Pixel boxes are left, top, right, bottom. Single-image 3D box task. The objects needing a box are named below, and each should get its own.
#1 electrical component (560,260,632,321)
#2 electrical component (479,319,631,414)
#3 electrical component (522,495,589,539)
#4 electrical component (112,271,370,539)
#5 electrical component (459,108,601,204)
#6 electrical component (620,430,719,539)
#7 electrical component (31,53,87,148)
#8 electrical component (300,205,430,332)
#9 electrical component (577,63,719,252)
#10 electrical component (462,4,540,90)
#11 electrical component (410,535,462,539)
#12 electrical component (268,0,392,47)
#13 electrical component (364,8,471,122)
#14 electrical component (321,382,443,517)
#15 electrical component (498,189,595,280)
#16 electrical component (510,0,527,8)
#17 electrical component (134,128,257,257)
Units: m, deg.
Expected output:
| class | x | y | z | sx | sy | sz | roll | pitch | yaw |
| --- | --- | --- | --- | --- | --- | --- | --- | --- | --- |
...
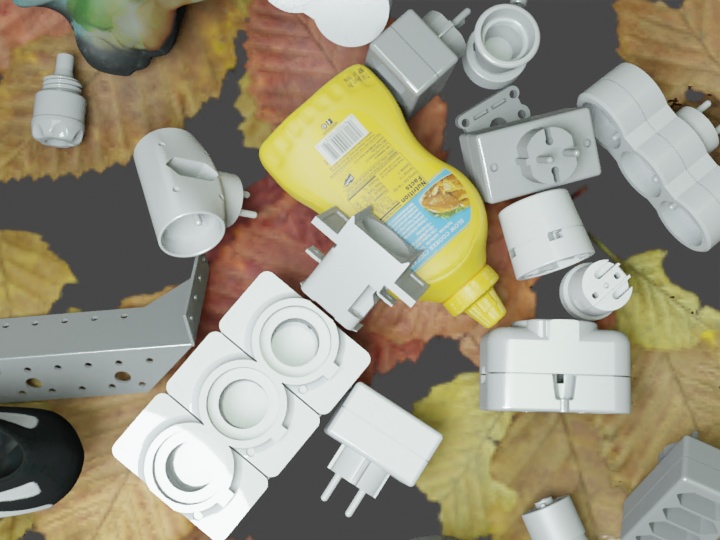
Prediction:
| class | x | y | z | sx | sy | sz | roll | pitch | yaw |
| --- | --- | --- | --- | --- | --- | --- | --- | --- | --- |
| electrical component | 0.161 | 0.013 | 0.729 | 0.040 | 0.046 | 0.040 | 1 | 82 | -5 |
| electrical component | 0.129 | 0.065 | 0.716 | 0.095 | 0.053 | 0.059 | 2 | 82 | -4 |
| electrical component | 0.134 | 0.182 | 0.708 | 0.044 | 0.044 | 0.065 | -22 | 80 | -7 |
| electrical component | -0.075 | 0.086 | 0.692 | 0.089 | 0.061 | 0.150 | 40 | 81 | 1 |
| electrical component | 0.120 | -0.076 | 0.716 | 0.083 | 0.076 | 0.047 | -15 | 101 | -12 |
| electrical component | 0.214 | 0.139 | 0.708 | 0.047 | 0.083 | 0.075 | 24 | 43 | -1 |
| electrical component | -0.201 | -0.115 | 0.723 | 0.035 | 0.035 | 0.061 | 4 | 80 | -4 |
| electrical component | 0.000 | 0.000 | 0.678 | 0.081 | 0.042 | 0.063 | 40 | 111 | 5 |
| electrical component | 0.222 | -0.088 | 0.745 | 0.074 | 0.052 | 0.138 | -38 | 86 | -9 |
| electrical component | 0.096 | -0.152 | 0.742 | 0.045 | 0.055 | 0.045 | 1 | 82 | -5 |
| electrical component | 0.053 | 0.227 | 0.683 | 0.108 | 0.060 | 0.108 | 1 | 82 | -5 |
| electrical component | -0.043 | -0.197 | 0.713 | 0.138 | 0.073 | 0.052 | 31 | 115 | -10 |
| electrical component | 0.046 | -0.150 | 0.732 | 0.077 | 0.065 | 0.047 | -43 | 88 | -9 |
| electrical component | 0.004 | 0.122 | 0.701 | 0.066 | 0.047 | 0.076 | 33 | 81 | 0 |
| electrical component | 0.125 | -0.024 | 0.728 | 0.055 | 0.055 | 0.047 | -17 | 80 | -7 |
| electrical component | 0.118 | -0.217 | 0.764 | 0.035 | 0.035 | 0.061 | 13 | 84 | -3 |
| electrical component | -0.104 | -0.049 | 0.711 | 0.079 | 0.043 | 0.077 | 8 | 45 | -37 |
